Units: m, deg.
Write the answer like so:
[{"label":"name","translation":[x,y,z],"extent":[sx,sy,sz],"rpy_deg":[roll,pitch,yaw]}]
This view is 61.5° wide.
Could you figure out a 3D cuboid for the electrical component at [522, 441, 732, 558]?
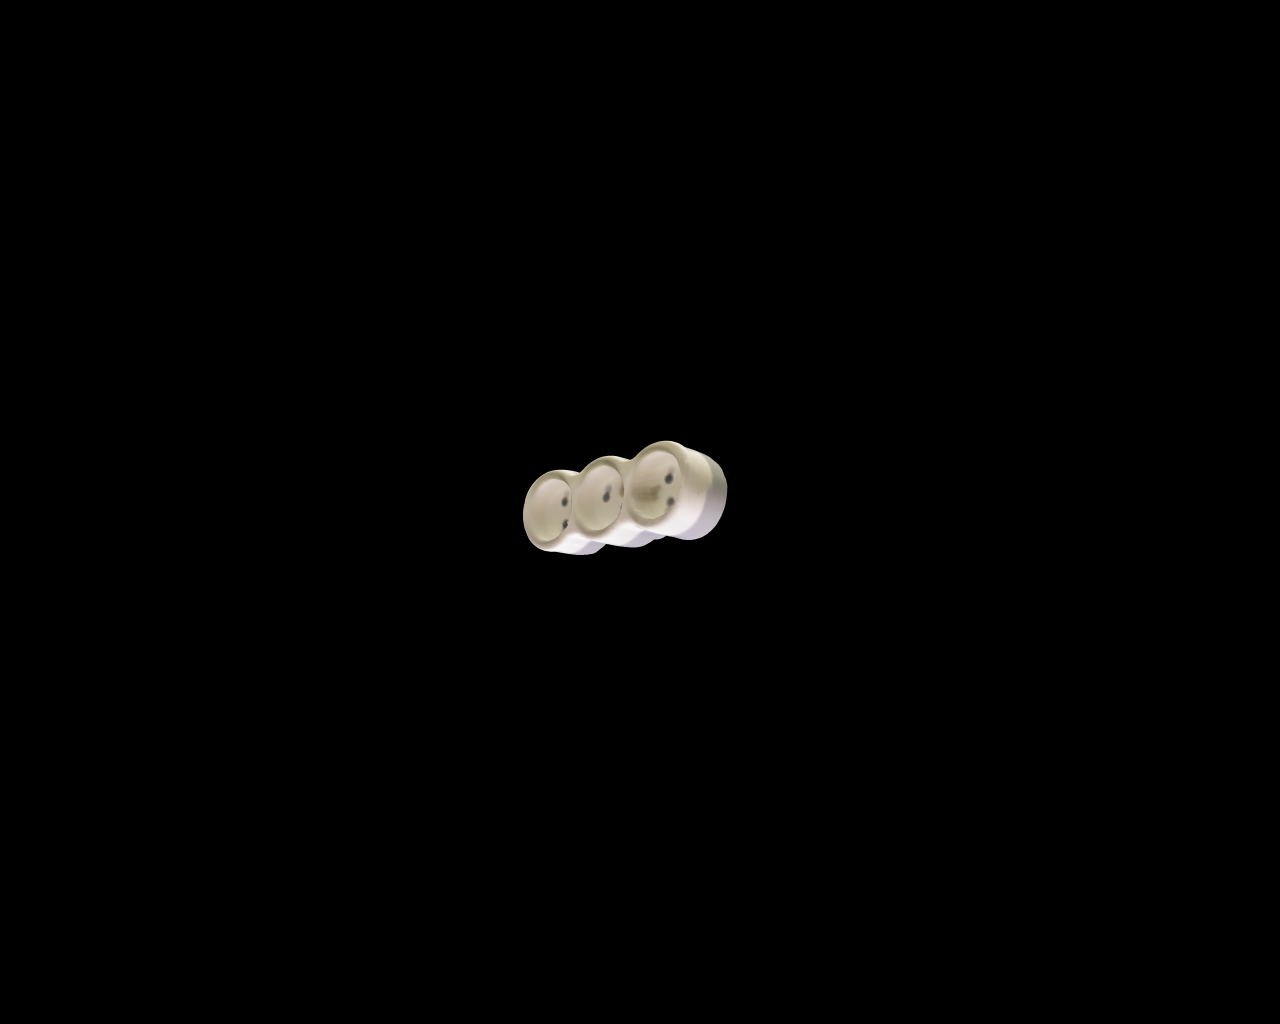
[{"label":"electrical component","translation":[0.001,-0.003,0.650],"extent":[0.138,0.052,0.074],"rpy_deg":[-11,-16,42]}]
